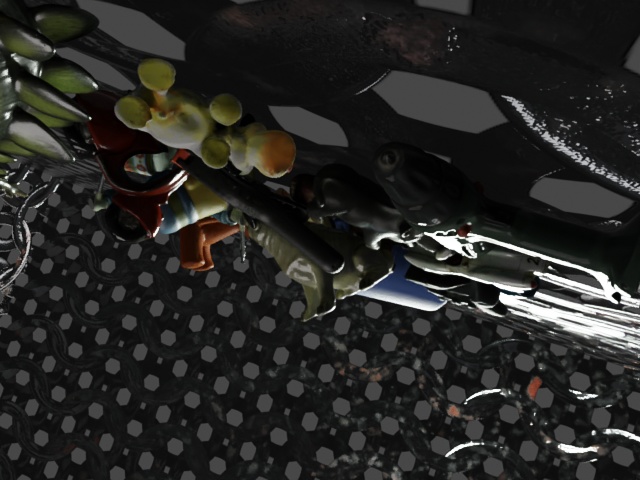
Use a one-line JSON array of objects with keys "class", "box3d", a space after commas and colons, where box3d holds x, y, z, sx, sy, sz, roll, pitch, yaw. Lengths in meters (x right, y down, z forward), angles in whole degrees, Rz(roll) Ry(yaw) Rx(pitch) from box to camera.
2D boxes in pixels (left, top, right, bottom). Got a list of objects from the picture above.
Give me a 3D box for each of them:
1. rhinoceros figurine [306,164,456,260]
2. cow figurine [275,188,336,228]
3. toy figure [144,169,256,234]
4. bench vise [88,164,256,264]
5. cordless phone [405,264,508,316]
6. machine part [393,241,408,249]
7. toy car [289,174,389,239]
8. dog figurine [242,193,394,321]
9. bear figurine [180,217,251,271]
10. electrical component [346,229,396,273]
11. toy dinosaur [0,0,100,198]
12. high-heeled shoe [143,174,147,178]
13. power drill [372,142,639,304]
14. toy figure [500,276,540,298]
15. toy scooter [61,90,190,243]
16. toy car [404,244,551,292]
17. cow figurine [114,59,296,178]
[{"class": "rhinoceros figurine", "box3d": [0.079, -0.035, 0.620, 0.190, 0.073, 0.112, 22, 163, -13]}, {"class": "cow figurine", "box3d": [-0.031, -0.028, 0.913, 0.127, 0.085, 0.195, 34, 179, -28]}, {"class": "toy figure", "box3d": [-0.171, -0.060, 0.709, 0.082, 0.180, 0.089, 35, 152, 49]}, {"class": "bench vise", "box3d": [-0.223, -0.063, 0.827, 0.240, 0.128, 0.224, -15, -133, -43]}, {"class": "cordless phone", "box3d": [0.232, 0.071, 0.790, 0.184, 0.088, 0.147, 37, 169, -21]}, {"class": "machine part", "box3d": [0.170, 0.010, 0.883, 0.084, 0.039, 0.138, 25, -178, 44]}, {"class": "toy car", "box3d": [0.048, -0.039, 0.746, 0.202, 0.053, 0.089, 23, 170, -28]}, {"class": "dog figurine", "box3d": [-0.002, -0.003, 0.768, 0.172, 0.190, 0.121, -26, 175, -34]}, {"class": "bear figurine", "box3d": [-0.163, -0.017, 1.026, 0.196, 0.132, 0.120, -6, 173, -3]}, {"class": "electrical component", "box3d": [0.077, 0.011, 0.845, 0.102, 0.078, 0.045, 41, 134, -21]}, {"class": "toy dinosaur", "box3d": [-0.297, -0.132, 0.448, 0.198, 0.105, 0.471, 18, 158, -27]}, {"class": "high-heeled shoe", "box3d": [-0.308, -0.075, 1.093, 0.086, 0.145, 0.248, 14, 174, 37]}, {"class": "power drill", "box3d": [0.167, -0.013, 0.463, 0.208, 0.086, 0.232, 12, 173, 25]}, {"class": "toy figure", "box3d": [0.283, 0.059, 0.860, 0.058, 0.064, 0.154, -18, -169, -17]}, {"class": "toy scooter", "box3d": [-0.204, -0.097, 0.618, 0.135, 0.183, 0.075, -24, -172, -10]}, {"class": "toy car", "box3d": [0.186, 0.013, 0.655, 0.056, 0.073, 0.202, 23, 173, -33]}, {"class": "cow figurine", "box3d": [-0.109, -0.107, 0.528, 0.167, 0.068, 0.098, 25, 178, -19]}]
